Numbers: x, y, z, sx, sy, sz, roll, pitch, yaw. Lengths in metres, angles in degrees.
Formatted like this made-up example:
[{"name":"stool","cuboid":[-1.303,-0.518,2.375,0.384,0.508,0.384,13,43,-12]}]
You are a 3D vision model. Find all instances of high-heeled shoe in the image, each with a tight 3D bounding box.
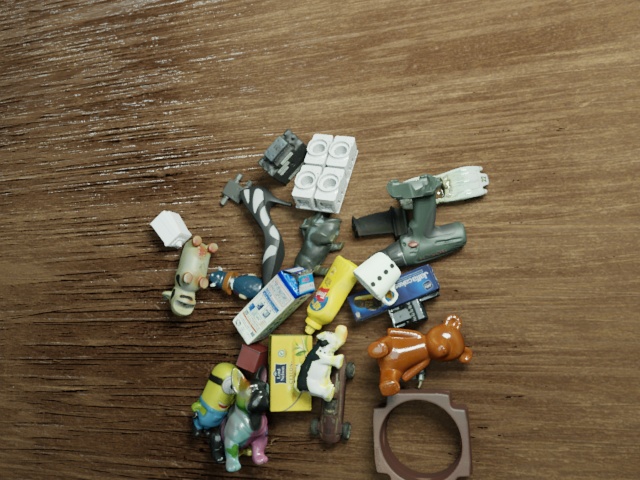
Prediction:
[{"name":"high-heeled shoe","cuboid":[-0.155,-0.014,1.319,0.145,0.086,0.248,10,75,11]}]

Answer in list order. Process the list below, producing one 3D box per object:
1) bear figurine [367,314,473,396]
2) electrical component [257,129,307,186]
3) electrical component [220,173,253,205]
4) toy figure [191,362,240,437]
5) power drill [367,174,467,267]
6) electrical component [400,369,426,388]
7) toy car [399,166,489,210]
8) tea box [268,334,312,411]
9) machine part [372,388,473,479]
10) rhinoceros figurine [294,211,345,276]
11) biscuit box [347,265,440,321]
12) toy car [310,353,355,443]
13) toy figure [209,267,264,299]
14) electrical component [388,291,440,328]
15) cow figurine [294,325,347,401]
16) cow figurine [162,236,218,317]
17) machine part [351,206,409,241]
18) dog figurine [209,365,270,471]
[{"name":"bear figurine","cuboid":[0.213,0.236,1.123,0.196,0.132,0.120,-14,92,16]},{"name":"electrical component","cuboid":[-0.084,-0.201,1.301,0.058,0.134,0.115,43,93,16]},{"name":"electrical component","cuboid":[-0.216,-0.123,1.387,0.063,0.021,0.094,35,93,18]},{"name":"toy figure","cuboid":[-0.253,0.383,1.298,0.089,0.082,0.180,34,95,18]},{"name":"power drill","cuboid":[0.198,-0.031,1.173,0.232,0.086,0.207,-11,119,8]},{"name":"electrical component","cuboid":[0.190,0.288,1.196,0.102,0.045,0.078,-3,83,16]},{"name":"toy car","cuboid":[0.279,-0.116,1.219,0.202,0.056,0.073,-11,79,14]},{"name":"tea box","cuboid":[-0.070,0.304,1.243,0.098,0.068,0.169,1,84,-12]},{"name":"machine part","cuboid":[0.219,0.422,1.148,0.201,0.087,0.201,-5,83,16]},{"name":"rhinoceros figurine","cuboid":[-0.003,-0.004,1.286,0.112,0.073,0.190,20,90,29]},{"name":"biscuit box","cuboid":[0.168,0.121,1.218,0.203,0.059,0.063,-24,76,12]},{"name":"toy car","cuboid":[0.030,0.362,1.232,0.089,0.053,0.202,3,84,20]},{"name":"toy figure","cuboid":[-0.206,0.111,1.333,0.155,0.064,0.057,11,122,22]},{"name":"electrical component","cuboid":[0.215,0.157,1.194,0.119,0.074,0.048,-21,76,10]},{"name":"cow figurine","cuboid":[0.004,0.264,1.197,0.098,0.068,0.167,14,73,11]},{"name":"cow figurine","cuboid":[-0.332,0.096,1.351,0.127,0.085,0.195,-16,59,54]},{"name":"machine part","cuboid":[0.143,-0.035,1.255,0.139,0.039,0.084,-5,86,4]},{"name":"dog figurine","cuboid":[-0.178,0.395,1.227,0.192,0.108,0.219,-4,82,57]}]
